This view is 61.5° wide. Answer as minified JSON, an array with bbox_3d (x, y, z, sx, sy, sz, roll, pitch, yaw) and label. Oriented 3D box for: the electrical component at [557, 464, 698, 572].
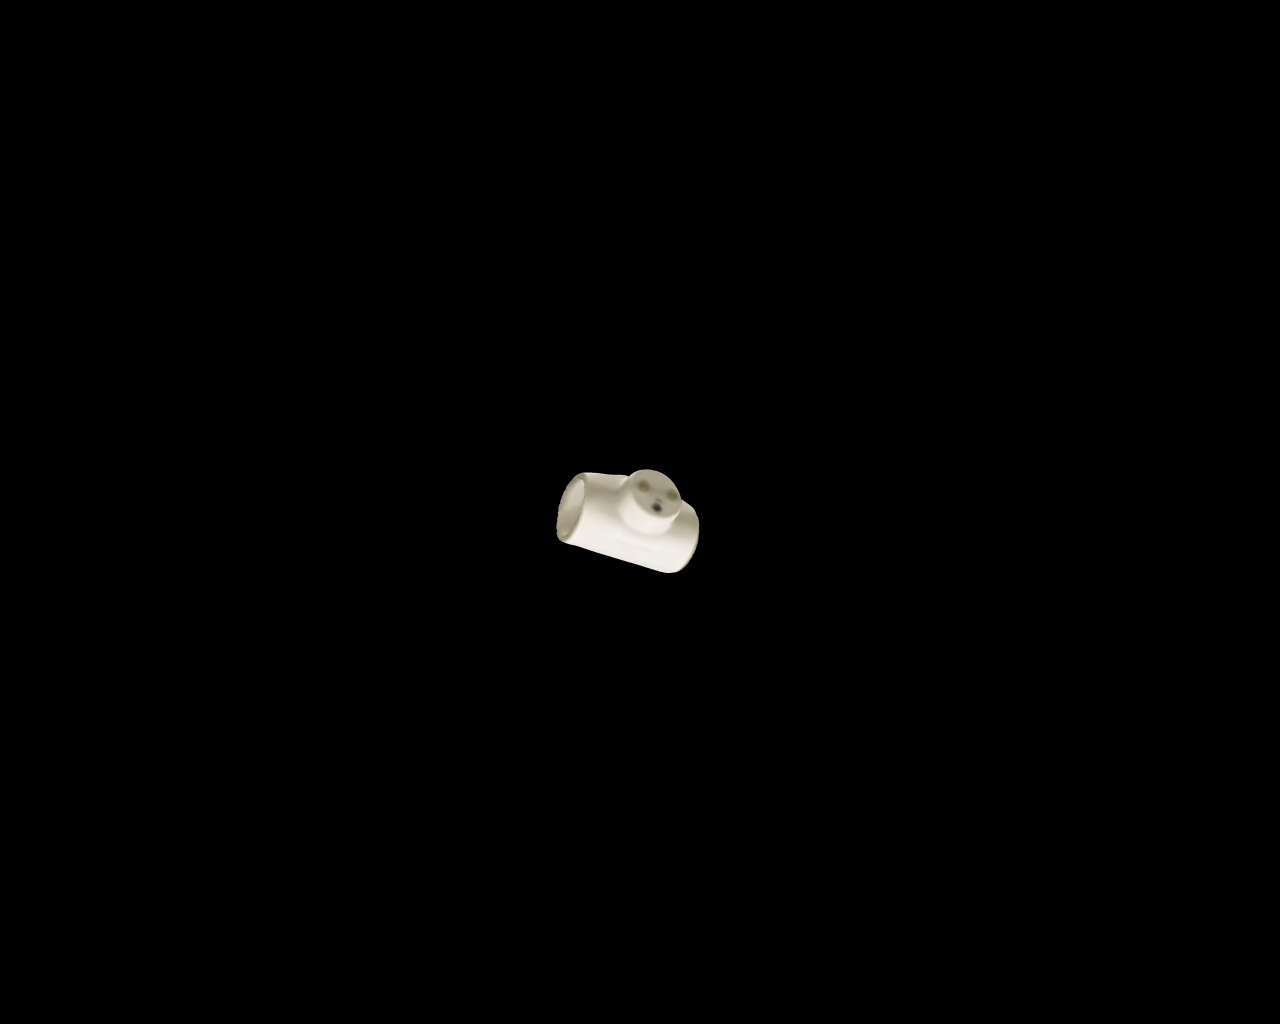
[{"bbox_3d":[0.001,-0.003,0.650,0.077,0.043,0.079,17,-40,-22],"label":"electrical component"}]
